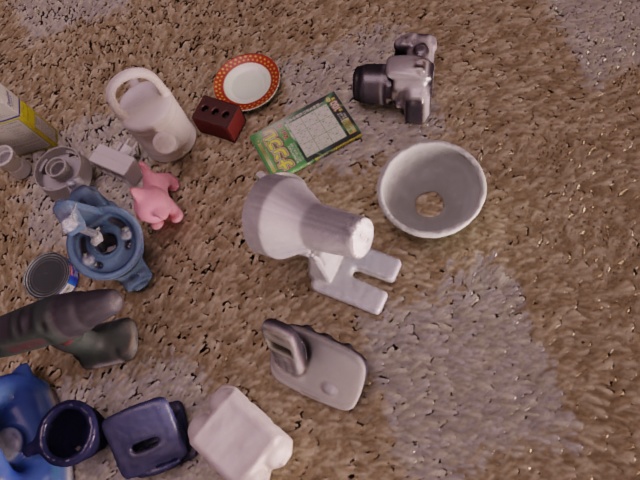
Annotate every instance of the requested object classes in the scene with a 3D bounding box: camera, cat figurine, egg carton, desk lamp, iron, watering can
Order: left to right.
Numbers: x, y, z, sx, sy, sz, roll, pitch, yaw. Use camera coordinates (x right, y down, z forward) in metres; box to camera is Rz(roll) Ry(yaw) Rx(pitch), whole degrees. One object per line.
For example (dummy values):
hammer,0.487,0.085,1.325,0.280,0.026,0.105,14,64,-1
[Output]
iron,-0.453,0.307,0.837,0.118,0.141,0.258,-32,67,-4
watering can,-0.289,-0.218,0.983,0.172,0.194,0.101,35,78,20
cat figurine,-0.283,-0.074,0.968,0.067,0.118,0.127,-18,67,3
egg carton,-0.117,0.290,0.826,0.150,0.069,0.107,36,79,20
desk lamp,0.008,0.003,0.838,0.202,0.214,0.118,20,74,16
camera,0.129,-0.289,0.991,0.136,0.101,0.143,5,70,12

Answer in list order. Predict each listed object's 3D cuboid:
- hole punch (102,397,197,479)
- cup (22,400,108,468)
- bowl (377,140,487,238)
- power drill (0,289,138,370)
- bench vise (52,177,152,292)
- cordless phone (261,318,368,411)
hole punch,-0.247,0.291,0.836,0.108,0.091,0.101,-22,67,1
cup,-0.366,0.295,0.852,0.118,0.095,0.091,-25,67,0
bowl,0.176,-0.071,0.913,0.167,0.075,0.167,-3,69,8
power drill,-0.361,0.134,0.852,0.229,0.209,0.075,-14,67,4
bench vise,-0.373,-0.022,0.908,0.207,0.220,0.121,35,78,20
cordless phone,-0.010,0.166,0.793,0.147,0.185,0.094,18,73,16
